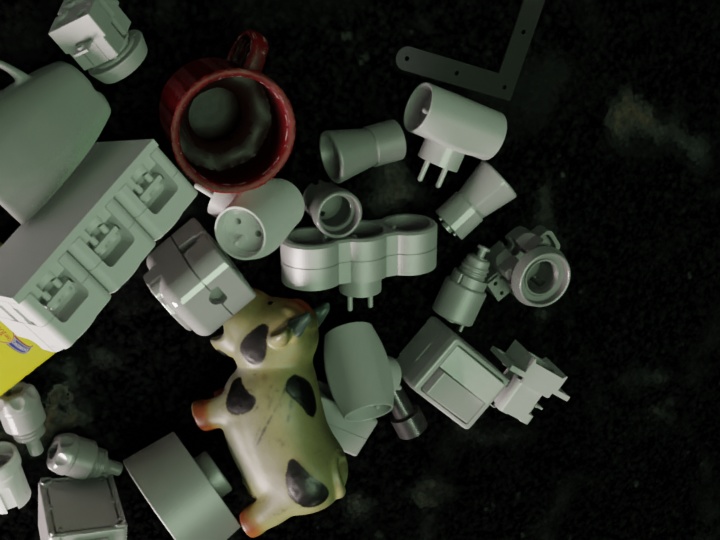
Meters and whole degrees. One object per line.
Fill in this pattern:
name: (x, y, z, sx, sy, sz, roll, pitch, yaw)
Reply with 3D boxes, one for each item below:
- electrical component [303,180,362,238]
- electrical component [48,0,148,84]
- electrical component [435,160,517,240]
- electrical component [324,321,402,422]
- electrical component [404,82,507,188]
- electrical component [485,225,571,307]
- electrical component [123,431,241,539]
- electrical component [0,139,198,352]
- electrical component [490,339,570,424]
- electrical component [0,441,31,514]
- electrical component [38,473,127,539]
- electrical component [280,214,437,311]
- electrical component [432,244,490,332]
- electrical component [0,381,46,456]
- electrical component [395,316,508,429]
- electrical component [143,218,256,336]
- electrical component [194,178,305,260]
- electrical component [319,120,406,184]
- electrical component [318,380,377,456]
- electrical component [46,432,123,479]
electrical component: (-0.024, -0.052, 0.888, 0.040, 0.046, 0.040, -8, 114, -20)
electrical component: (-0.185, -0.167, 0.769, 0.048, 0.066, 0.055, -18, 132, 24)
electrical component: (0.099, -0.058, 0.941, 0.065, 0.044, 0.044, -43, 120, 4)
electrical component: (0.010, 0.091, 0.946, 0.043, 0.077, 0.079, -29, 153, 31)
electrical component: (0.073, -0.108, 0.907, 0.077, 0.044, 0.079, 17, 103, -27)
electrical component: (0.154, -0.001, 0.977, 0.078, 0.057, 0.058, -39, 120, -4)
electrical component: (-0.143, 0.186, 0.903, 0.060, 0.108, 0.108, -35, 120, -13)
electrical component: (-0.197, -0.019, 0.775, 0.061, 0.089, 0.150, 51, 62, -31)
electrical component: (0.156, 0.110, 1.032, 0.081, 0.042, 0.063, 30, 99, -29)
electrical component: (-0.290, 0.169, 0.871, 0.040, 0.040, 0.046, -20, 123, -14)
electrical component: (-0.228, 0.218, 0.883, 0.062, 0.096, 0.061, -2, 114, -22)
electrical component: (0.000, 0.000, 0.916, 0.138, 0.052, 0.073, -9, 114, -20)
electrical component: (0.096, 0.014, 0.969, 0.040, 0.040, 0.078, 18, 102, -28)
electrical component: (-0.269, 0.122, 0.863, 0.035, 0.035, 0.061, -19, 118, -15)
electrical component: (0.088, 0.099, 0.988, 0.096, 0.061, 0.061, 39, 93, -30)
electrical component: (-0.128, 0.007, 0.840, 0.059, 0.095, 0.053, -40, 121, -3)
electrical component: (-0.093, -0.050, 0.849, 0.079, 0.077, 0.043, 31, 118, 7)
electrical component: (0.005, -0.100, 0.884, 0.065, 0.044, 0.044, -18, 116, -21)
electrical component: (-0.036, 0.146, 0.963, 0.066, 0.047, 0.076, 27, 99, -29)
electrical component: (-0.227, 0.158, 0.895, 0.061, 0.035, 0.035, 25, 100, -32)
